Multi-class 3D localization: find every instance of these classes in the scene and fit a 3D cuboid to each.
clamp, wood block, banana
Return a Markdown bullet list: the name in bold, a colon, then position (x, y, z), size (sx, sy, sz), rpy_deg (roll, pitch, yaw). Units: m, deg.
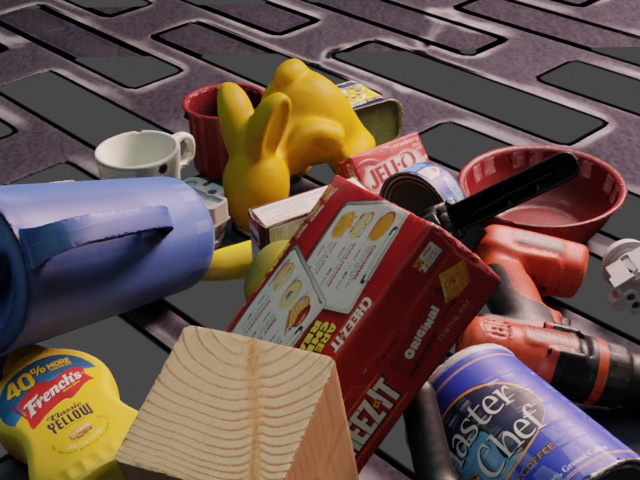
- **clamp**: position (0.115, -0.018, 0.916), size (0.164, 0.036, 0.210), rpy_deg (-24, -2, -23)
- **clamp**: position (0.069, 0.187, 0.692), size (0.039, 0.120, 0.171), rpy_deg (2, 45, -34)
- **wood block**: position (-0.033, 0.154, 0.609), size (0.090, 0.206, 0.090), rpy_deg (10, 49, 19)
- **banana**: position (-0.032, 0.003, 1.027), size (0.197, 0.037, 0.070), rpy_deg (-24, 17, -33)

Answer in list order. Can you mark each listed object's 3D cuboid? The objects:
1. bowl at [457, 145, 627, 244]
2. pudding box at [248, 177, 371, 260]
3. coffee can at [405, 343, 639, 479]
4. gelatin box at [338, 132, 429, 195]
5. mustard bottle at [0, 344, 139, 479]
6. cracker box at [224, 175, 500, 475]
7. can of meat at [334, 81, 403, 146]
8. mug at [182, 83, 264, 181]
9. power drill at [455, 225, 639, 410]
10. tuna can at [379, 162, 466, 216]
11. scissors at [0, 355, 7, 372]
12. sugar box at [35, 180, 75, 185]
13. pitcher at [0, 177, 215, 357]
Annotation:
- **bowl**: position (0.214, -0.033, 1.042), size (0.162, 0.055, 0.162), rpy_deg (-2, 32, 1)
- **pudding box**: position (-0.006, 0.001, 0.972), size (0.113, 0.090, 0.039), rpy_deg (-19, 36, -24)
- **coffee can**: position (0.139, 0.149, 0.716), size (0.102, 0.103, 0.140), rpy_deg (-20, 36, -25)
- **gelatin box**: position (0.072, -0.061, 1.080), size (0.089, 0.073, 0.030), rpy_deg (-22, -2, -28)
- **mustard bottle**: position (-0.194, 0.133, 0.807), size (0.096, 0.058, 0.192), rpy_deg (-30, 40, -21)
- **cracker box**: position (0.017, 0.052, 0.750), size (0.164, 0.072, 0.214), rpy_deg (-54, 19, 1)
- **can of meat**: position (0.030, -0.140, 1.225), size (0.102, 0.057, 0.084), rpy_deg (-19, 34, -25)
- **mug**: position (-0.097, -0.124, 1.184), size (0.093, 0.081, 0.117), rpy_deg (9, 34, 19)
- **power drill**: position (0.197, 0.063, 0.874), size (0.184, 0.057, 0.187), rpy_deg (14, 28, -5)
- **tuna can**: position (0.099, -0.030, 1.018), size (0.086, 0.086, 0.033), rpy_deg (24, 39, 36)
- **scissors**: position (-0.232, 0.067, 0.955), size (0.096, 0.016, 0.201), rpy_deg (-2, 32, 2)
- **sugar box**: position (-0.326, -0.014, 1.062), size (0.176, 0.048, 0.093), rpy_deg (-10, 33, -10)
- **pitcher**: position (-0.192, 0.008, 0.884), size (0.149, 0.145, 0.242), rpy_deg (30, 24, 27)
